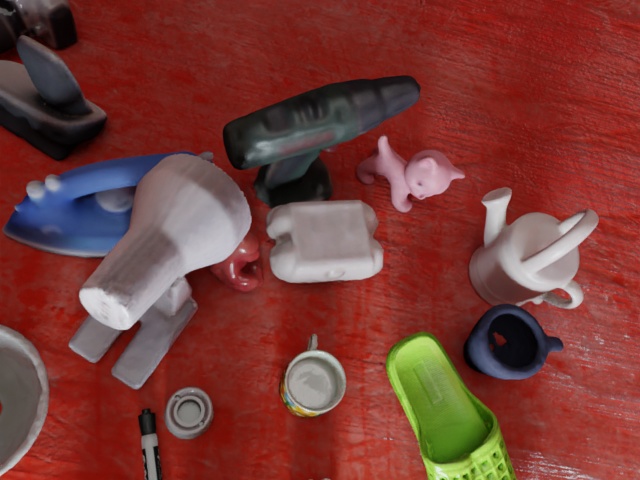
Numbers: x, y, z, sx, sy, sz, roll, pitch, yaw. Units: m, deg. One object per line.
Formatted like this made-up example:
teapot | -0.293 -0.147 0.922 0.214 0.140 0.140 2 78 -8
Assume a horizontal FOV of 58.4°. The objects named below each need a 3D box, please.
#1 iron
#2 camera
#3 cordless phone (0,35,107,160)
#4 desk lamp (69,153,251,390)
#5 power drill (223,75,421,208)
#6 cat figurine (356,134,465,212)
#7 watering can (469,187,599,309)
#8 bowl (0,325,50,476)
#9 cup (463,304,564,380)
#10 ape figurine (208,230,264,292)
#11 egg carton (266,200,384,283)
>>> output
iron | -0.240 -0.052 0.660 0.259 0.141 0.118 -10 72 -17
camera | -0.414 -0.309 0.741 0.143 0.100 0.137 45 66 6
cordless phone | -0.336 -0.191 0.667 0.147 0.185 0.094 28 65 -2
desk lamp | -0.172 0.037 0.602 0.118 0.213 0.203 31 65 0
power drill | -0.008 -0.117 0.706 0.230 0.208 0.075 -17 74 -19
cat figurine | 0.125 -0.098 0.781 0.128 0.117 0.067 36 65 2
watering can | 0.271 0.012 0.732 0.173 0.194 0.101 30 65 -1
bowl | -0.357 0.169 0.581 0.167 0.074 0.167 5 68 -12
cup | 0.236 0.137 0.728 0.118 0.095 0.091 4 68 -12
ape figurine | -0.096 0.018 0.695 0.076 0.092 0.078 15 66 -7
egg carton | 0.007 0.003 0.739 0.150 0.069 0.107 -4 70 -15
